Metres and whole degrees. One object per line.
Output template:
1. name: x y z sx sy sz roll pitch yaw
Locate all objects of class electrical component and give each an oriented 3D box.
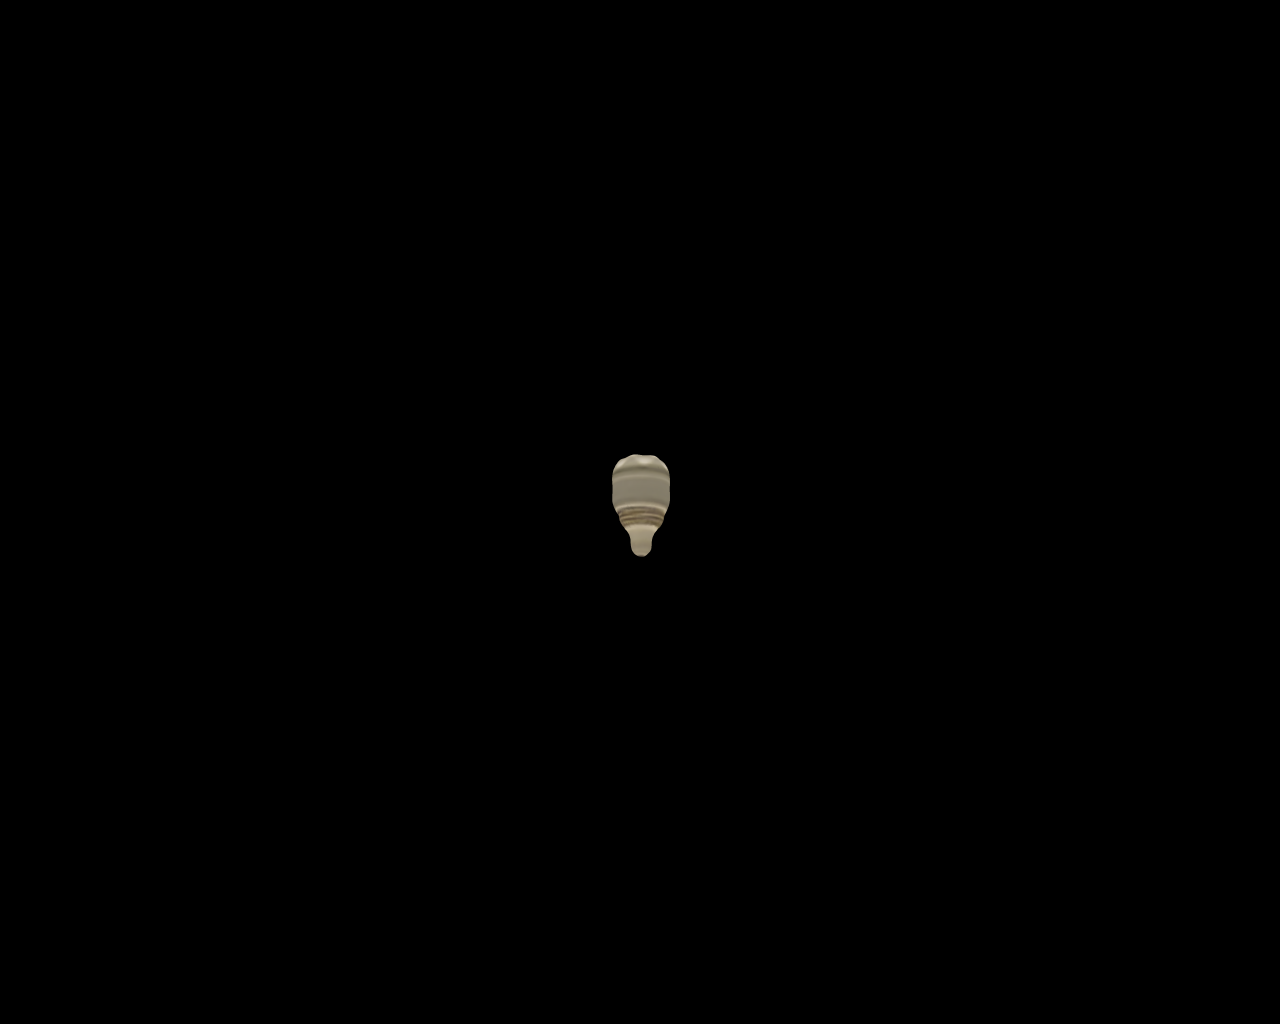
1. electrical component: 0.001 -0.003 0.650 0.035 0.061 0.035 0 -15 0
